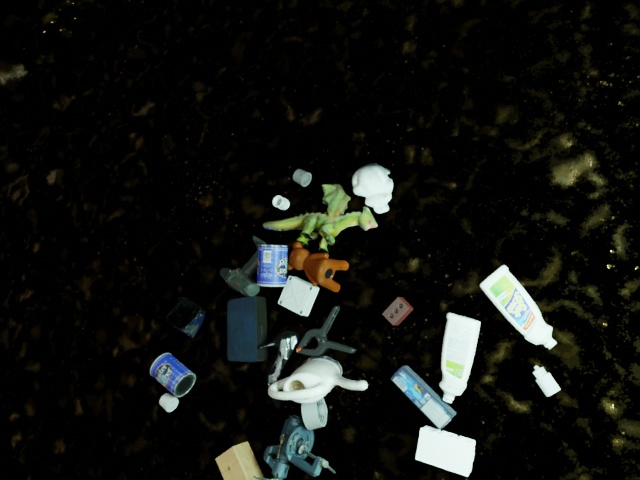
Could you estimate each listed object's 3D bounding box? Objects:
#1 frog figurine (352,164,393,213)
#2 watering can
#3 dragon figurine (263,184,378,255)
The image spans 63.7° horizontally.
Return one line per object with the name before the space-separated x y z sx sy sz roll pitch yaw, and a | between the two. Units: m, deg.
frog figurine | 0.177 -0.170 1.730 0.137 0.120 0.162 -3 65 6
watering can | 0.010 0.440 1.608 0.346 0.226 0.104 -12 93 22
dragon figurine | 0.006 -0.092 1.821 0.412 0.120 0.246 19 70 26
